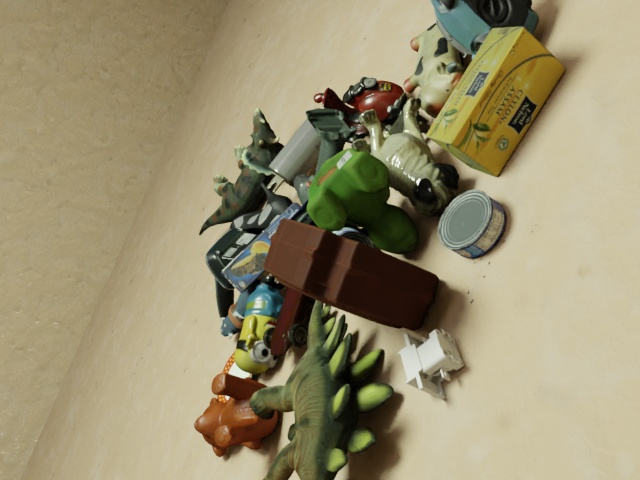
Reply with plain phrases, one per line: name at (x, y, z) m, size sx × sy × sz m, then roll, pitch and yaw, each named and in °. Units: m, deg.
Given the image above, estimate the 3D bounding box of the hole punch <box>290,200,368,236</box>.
hole punch at (-0.002, -0.003, 0.911) m, size 0.142 × 0.115 × 0.092 m, roll -48°, pitch 30°, yaw -11°

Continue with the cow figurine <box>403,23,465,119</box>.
cow figurine at (0.202, -0.279, 0.879) m, size 0.127 × 0.085 × 0.195 m, roll -31°, pitch 39°, yaw 54°

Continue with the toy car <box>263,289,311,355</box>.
toy car at (-0.039, 0.114, 0.959) m, size 0.089 × 0.053 × 0.202 m, roll -16°, pitch 47°, yaw 42°

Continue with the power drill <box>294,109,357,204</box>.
power drill at (0.001, -0.139, 1.019) m, size 0.232 × 0.086 × 0.207 m, roll -121°, pitch 37°, yaw -50°

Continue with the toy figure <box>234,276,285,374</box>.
toy figure at (-0.108, 0.160, 1.007) m, size 0.089 × 0.082 × 0.180 m, roll -42°, pitch 36°, yaw 53°

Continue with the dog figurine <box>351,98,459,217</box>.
dog figurine at (0.135, -0.095, 0.830) m, size 0.121 × 0.172 × 0.190 m, roll -21°, pitch 66°, yaw 2°

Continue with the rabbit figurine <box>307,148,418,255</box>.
rabbit figurine at (0.066, -0.041, 0.792) m, size 0.121 × 0.170 × 0.159 m, roll -47°, pitch 18°, yaw 2°

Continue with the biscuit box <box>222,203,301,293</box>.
biscuit box at (-0.102, 0.014, 1.060) m, size 0.202 × 0.059 × 0.063 m, roll -45°, pitch 1°, yaw -12°

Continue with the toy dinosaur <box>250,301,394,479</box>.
toy dinosaur at (0.002, 0.213, 0.758) m, size 0.198 × 0.105 × 0.472 m, roll -44°, pitch 27°, yaw 16°

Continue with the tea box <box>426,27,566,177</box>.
tea box at (0.234, -0.183, 0.719) m, size 0.169 × 0.098 × 0.068 m, roll -61°, pitch 27°, yaw 7°

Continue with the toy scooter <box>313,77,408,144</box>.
toy scooter at (0.068, -0.257, 1.023) m, size 0.184 × 0.135 × 0.075 m, roll -24°, pitch 44°, yaw 48°

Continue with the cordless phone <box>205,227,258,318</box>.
cordless phone at (-0.189, 0.080, 1.215) m, size 0.146 × 0.089 × 0.184 m, roll -54°, pitch -26°, yaw -53°

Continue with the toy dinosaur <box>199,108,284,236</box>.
toy dinosaur at (-0.195, -0.132, 1.386) m, size 0.404 × 0.131 × 0.192 m, roll -60°, pitch 27°, yaw 17°

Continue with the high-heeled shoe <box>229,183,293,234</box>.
high-heeled shoe at (-0.131, -0.018, 1.247) m, size 0.145 × 0.086 × 0.248 m, roll 54°, pitch 136°, yaw 28°

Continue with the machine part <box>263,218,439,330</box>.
machine part at (0.039, 0.047, 0.727) m, size 0.201 × 0.201 × 0.087 m, roll 19°, pitch 86°, yaw 61°

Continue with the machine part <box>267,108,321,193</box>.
machine part at (-0.032, -0.201, 1.178) m, size 0.243 × 0.079 × 0.079 m, roll -51°, pitch 28°, yaw -1°

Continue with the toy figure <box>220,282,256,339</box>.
toy figure at (-0.158, 0.149, 1.126) m, size 0.154 × 0.058 × 0.064 m, roll -53°, pitch 23°, yaw 26°

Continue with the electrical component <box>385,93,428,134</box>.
electrical component at (0.148, -0.207, 0.940) m, size 0.078 × 0.045 × 0.102 m, roll -50°, pitch 30°, yaw 19°

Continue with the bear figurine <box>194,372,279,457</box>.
bear figurine at (-0.166, 0.305, 0.925) m, size 0.196 × 0.132 × 0.120 m, roll -28°, pitch 59°, yaw 38°

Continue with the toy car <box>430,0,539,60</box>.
toy car at (0.222, -0.322, 0.782) m, size 0.109 × 0.161 × 0.103 m, roll -56°, pitch 5°, yaw -12°
